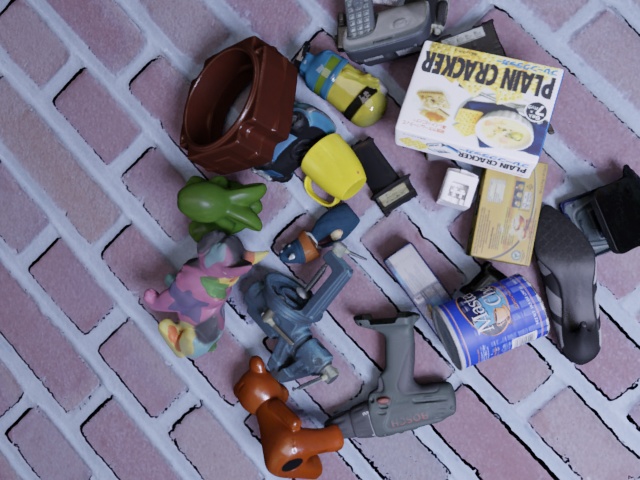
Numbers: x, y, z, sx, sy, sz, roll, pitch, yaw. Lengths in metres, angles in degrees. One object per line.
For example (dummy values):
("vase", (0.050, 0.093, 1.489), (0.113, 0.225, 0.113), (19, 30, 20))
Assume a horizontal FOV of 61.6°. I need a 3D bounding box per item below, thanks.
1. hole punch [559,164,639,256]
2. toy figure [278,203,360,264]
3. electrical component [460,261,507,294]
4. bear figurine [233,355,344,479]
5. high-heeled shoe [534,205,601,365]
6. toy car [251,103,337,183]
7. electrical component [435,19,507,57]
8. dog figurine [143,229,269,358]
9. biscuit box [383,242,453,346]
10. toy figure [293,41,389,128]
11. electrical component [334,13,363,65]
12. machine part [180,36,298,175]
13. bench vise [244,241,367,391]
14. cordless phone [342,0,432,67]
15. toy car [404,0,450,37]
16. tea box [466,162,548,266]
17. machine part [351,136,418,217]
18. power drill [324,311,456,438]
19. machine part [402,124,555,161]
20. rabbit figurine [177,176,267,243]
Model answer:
("hole punch", (0.465, -0.034, 0.864), (0.116, 0.092, 0.142), (-18, 82, -19))
("toy figure", (-0.002, -0.003, 0.937), (0.154, 0.064, 0.058), (-37, 94, 5))
("electrical component", (0.302, 0.098, 0.895), (0.119, 0.048, 0.075), (39, 95, 7))
("bear figurine", (-0.066, 0.300, 0.920), (0.120, 0.132, 0.196), (-61, 38, 24))
("high-heeled shoe", (0.405, 0.074, 0.883), (0.086, 0.145, 0.249), (-10, 61, 17))
("toy car", (-0.059, -0.181, 0.940), (0.161, 0.109, 0.103), (-41, 59, 17))
("electrical component", (0.255, -0.284, 0.908), (0.115, 0.058, 0.134), (-16, 86, 10))
("dog figurine", (-0.177, 0.088, 0.908), (0.219, 0.108, 0.191), (-24, 96, 24))
("biscuit box", (0.189, 0.099, 0.905), (0.059, 0.063, 0.202), (-36, 84, 6))
("toy figure", (0.036, -0.266, 0.931), (0.180, 0.082, 0.089), (29, 113, 1))
("electrical component", (0.058, -0.359, 0.958), (0.063, 0.021, 0.094), (-1, 89, 9))
("machine part", (-0.141, -0.221, 0.896), (0.201, 0.087, 0.201), (-7, 68, 41))
("bench vise", (-0.018, 0.114, 0.891), (0.240, 0.128, 0.224), (-53, 53, 15))
("cordless phone", (0.105, -0.392, 0.884), (0.147, 0.088, 0.184), (-7, 91, 25))
("toy car", (0.192, -0.445, 0.922), (0.074, 0.056, 0.201), (10, 93, 15))
("tea box", (0.307, -0.047, 0.887), (0.098, 0.068, 0.169), (12, 92, 9))
("machine part", (0.105, -0.116, 0.937), (0.084, 0.039, 0.139), (-36, 86, 15))
("power drill", (0.105, 0.227, 0.907), (0.232, 0.086, 0.207), (-8, 83, 9))
("machine part", (0.259, -0.176, 0.895), (0.243, 0.079, 0.079), (-5, 88, 9))
("rabbit figurine", (-0.171, -0.051, 0.910), (0.159, 0.170, 0.121), (5, 90, 9))
